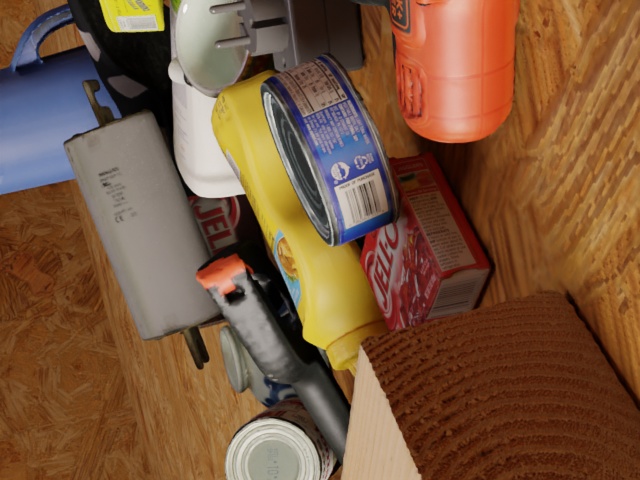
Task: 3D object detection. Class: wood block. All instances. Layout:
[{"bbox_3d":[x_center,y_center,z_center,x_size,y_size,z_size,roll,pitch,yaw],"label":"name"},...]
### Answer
[{"bbox_3d":[0.064,0.128,0.462,0.206,0.090,0.091,94,157,-48],"label":"wood block"}]

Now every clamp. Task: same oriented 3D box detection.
[{"bbox_3d":[-0.019,0.065,0.677,0.164,0.036,0.210,66,-173,22],"label":"clamp"}]

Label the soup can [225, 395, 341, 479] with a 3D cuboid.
[{"bbox_3d":[-0.022,0.149,0.746,0.102,0.068,0.068,2,-106,-79],"label":"soup can"}]

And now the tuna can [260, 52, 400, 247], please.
[{"bbox_3d":[0.004,-0.041,0.495,0.086,0.033,0.086,156,90,-83],"label":"tuna can"}]

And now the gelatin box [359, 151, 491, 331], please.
[{"bbox_3d":[0.049,0.012,0.532,0.089,0.030,0.073,101,153,-53],"label":"gelatin box"}]

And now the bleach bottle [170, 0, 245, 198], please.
[{"bbox_3d":[-0.080,-0.164,0.784,0.103,0.068,0.251,-126,30,-55],"label":"bleach bottle"}]

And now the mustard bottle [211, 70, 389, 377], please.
[{"bbox_3d":[-0.004,0.001,0.630,0.096,0.058,0.192,89,157,-72],"label":"mustard bottle"}]

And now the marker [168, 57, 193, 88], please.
[{"bbox_3d":[-0.054,-0.104,0.721,0.121,0.020,0.020,21,128,35],"label":"marker"}]

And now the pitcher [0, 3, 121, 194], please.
[{"bbox_3d":[-0.236,-0.129,1.011,0.149,0.242,0.145,68,159,13],"label":"pitcher"}]

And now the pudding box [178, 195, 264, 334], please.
[{"bbox_3d":[-0.094,0.016,0.919,0.039,0.090,0.113,142,113,-76],"label":"pudding box"}]

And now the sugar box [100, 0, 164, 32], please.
[{"bbox_3d":[-0.141,-0.247,0.765,0.093,0.048,0.176,121,145,-80],"label":"sugar box"}]

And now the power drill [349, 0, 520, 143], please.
[{"bbox_3d":[0.023,-0.153,0.440,0.188,0.057,0.184,-126,28,-55],"label":"power drill"}]
